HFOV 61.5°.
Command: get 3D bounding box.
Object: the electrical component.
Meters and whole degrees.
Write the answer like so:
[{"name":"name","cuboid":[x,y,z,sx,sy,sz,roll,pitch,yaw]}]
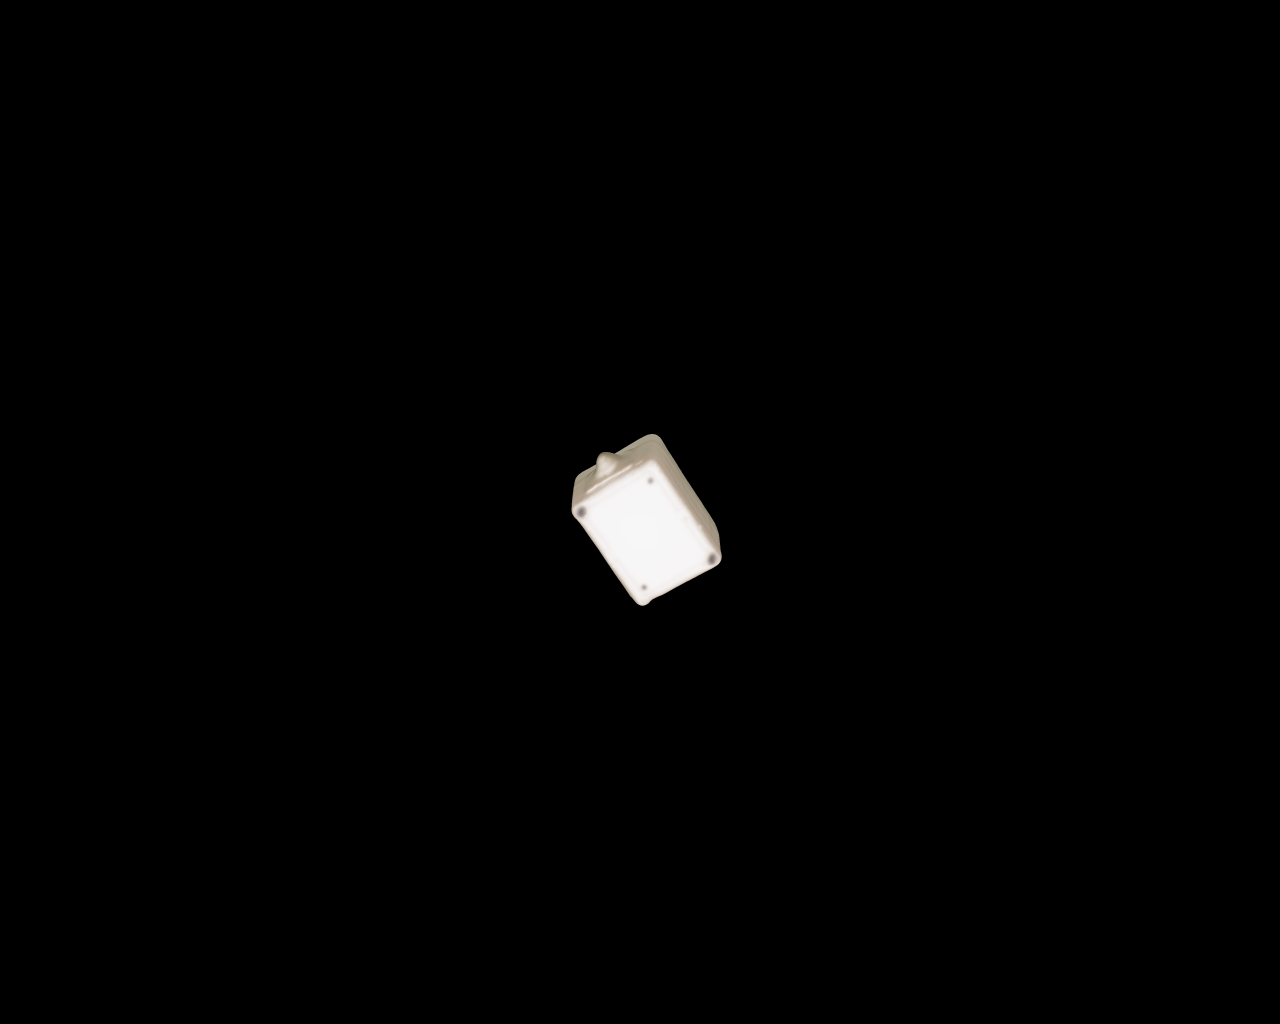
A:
[{"name":"electrical component","cuboid":[0.001,-0.003,0.650,0.061,0.096,0.061,-30,20,12]}]
